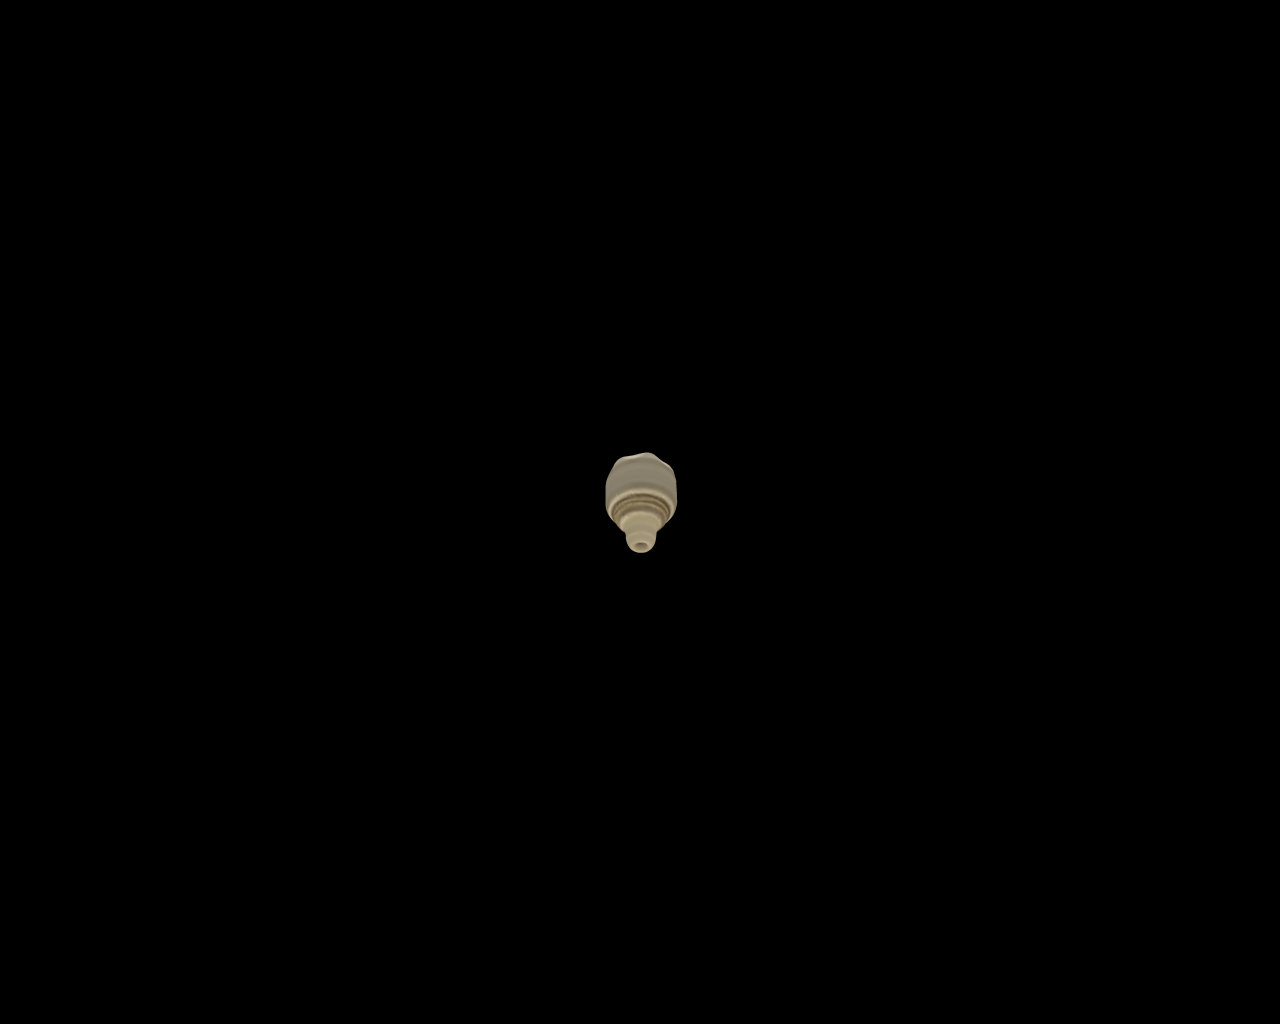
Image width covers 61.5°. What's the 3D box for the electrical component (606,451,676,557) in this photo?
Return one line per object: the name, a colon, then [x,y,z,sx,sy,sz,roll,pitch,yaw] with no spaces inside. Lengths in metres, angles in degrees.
electrical component: [0.001,-0.003,0.650,0.043,0.062,0.043,0,-39,0]
